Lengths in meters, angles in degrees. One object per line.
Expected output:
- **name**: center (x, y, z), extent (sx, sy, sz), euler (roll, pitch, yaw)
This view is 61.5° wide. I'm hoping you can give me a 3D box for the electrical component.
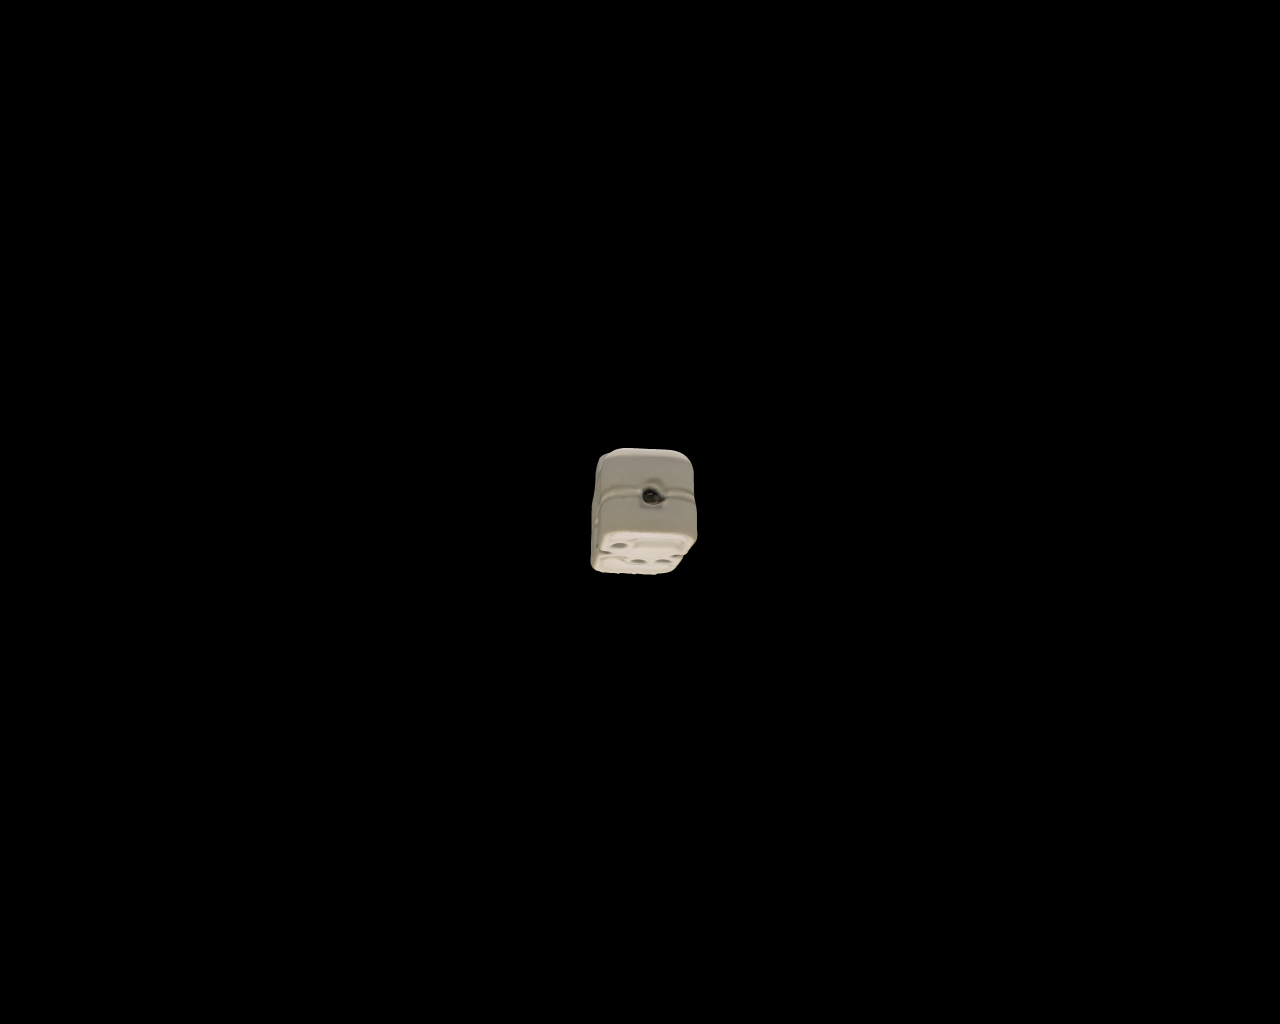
- **electrical component**: center (0.001, -0.003, 0.650), extent (0.054, 0.059, 0.095), euler (2, -18, -7)
